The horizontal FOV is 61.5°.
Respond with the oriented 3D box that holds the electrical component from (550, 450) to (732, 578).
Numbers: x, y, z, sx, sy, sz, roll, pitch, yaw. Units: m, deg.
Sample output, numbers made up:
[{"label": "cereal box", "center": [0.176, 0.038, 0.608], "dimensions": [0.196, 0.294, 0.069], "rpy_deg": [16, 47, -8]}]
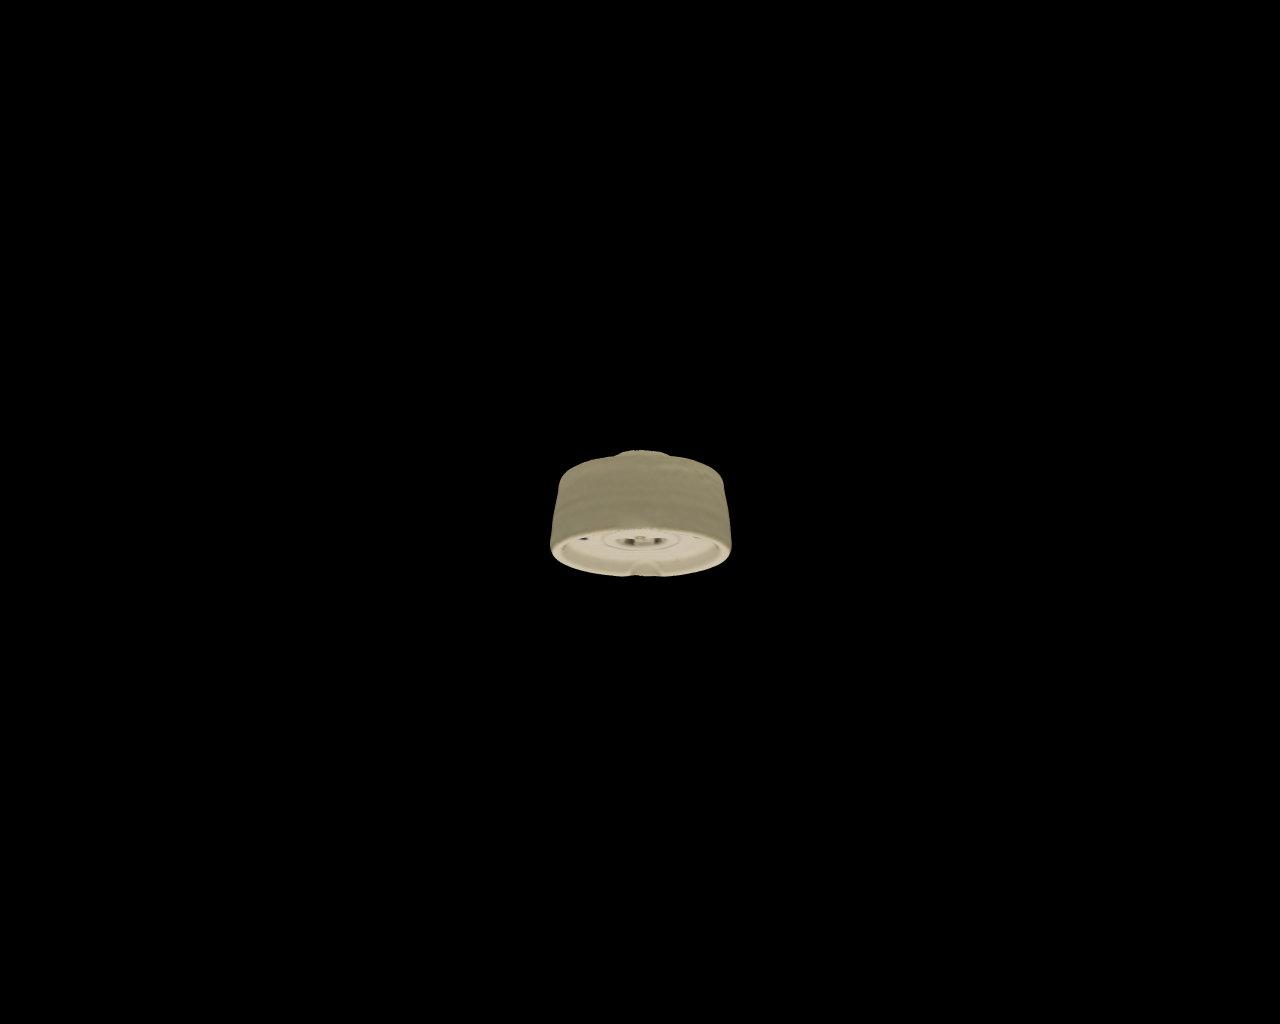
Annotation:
[{"label": "electrical component", "center": [0.001, -0.003, 0.650], "dimensions": [0.108, 0.060, 0.108], "rpy_deg": [0, -18, 0]}]
